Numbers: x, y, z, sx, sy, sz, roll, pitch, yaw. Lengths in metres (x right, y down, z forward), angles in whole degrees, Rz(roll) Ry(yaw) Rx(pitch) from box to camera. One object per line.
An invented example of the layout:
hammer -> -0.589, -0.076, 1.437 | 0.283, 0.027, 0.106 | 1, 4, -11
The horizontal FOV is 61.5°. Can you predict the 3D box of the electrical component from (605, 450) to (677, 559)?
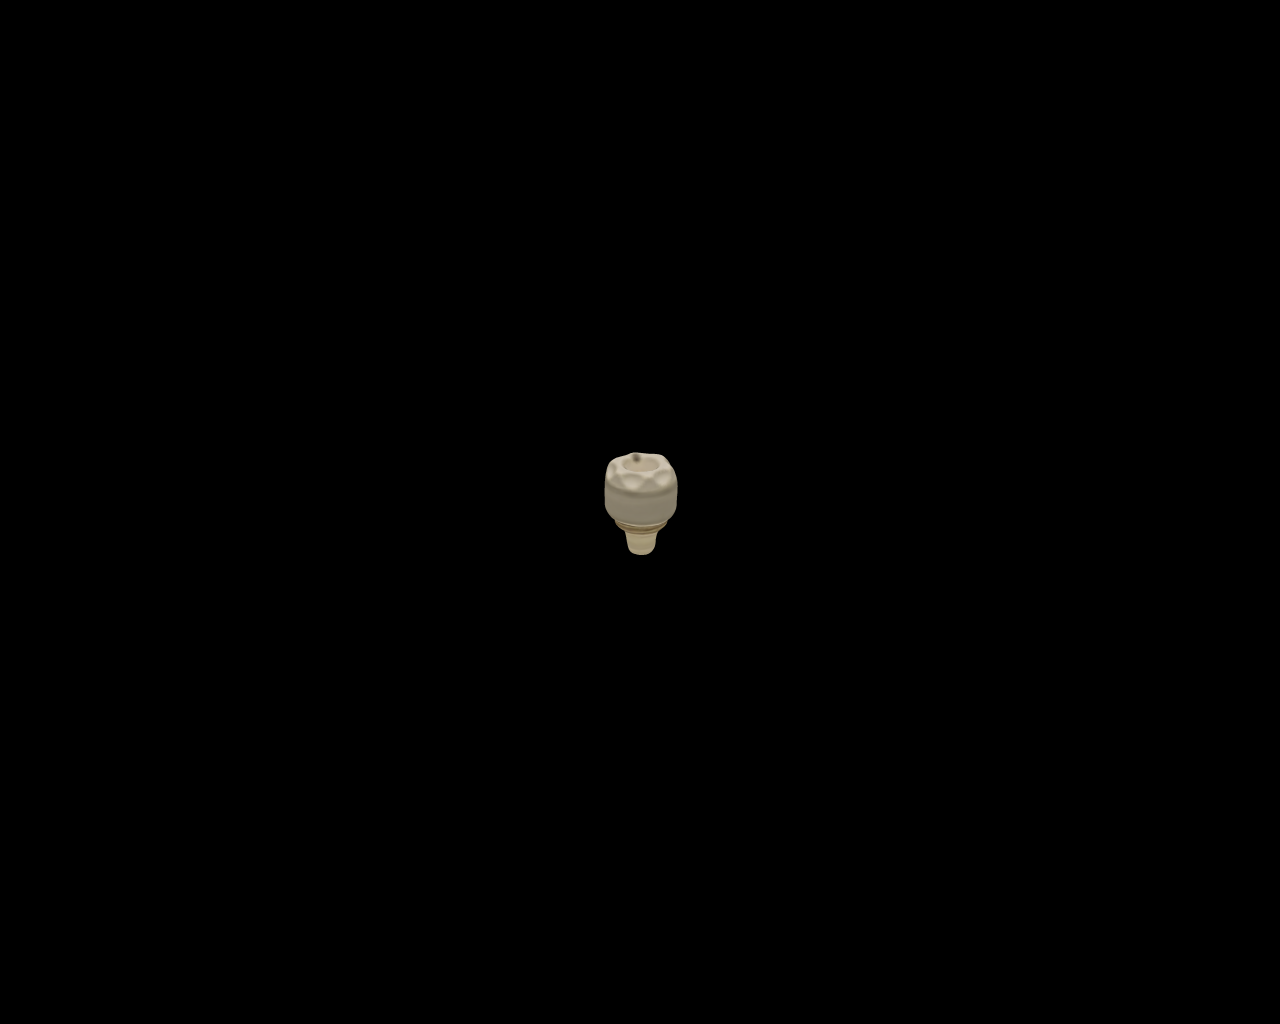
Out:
electrical component -> 0.001, -0.003, 0.650 | 0.043, 0.062, 0.043 | 0, 27, 0
